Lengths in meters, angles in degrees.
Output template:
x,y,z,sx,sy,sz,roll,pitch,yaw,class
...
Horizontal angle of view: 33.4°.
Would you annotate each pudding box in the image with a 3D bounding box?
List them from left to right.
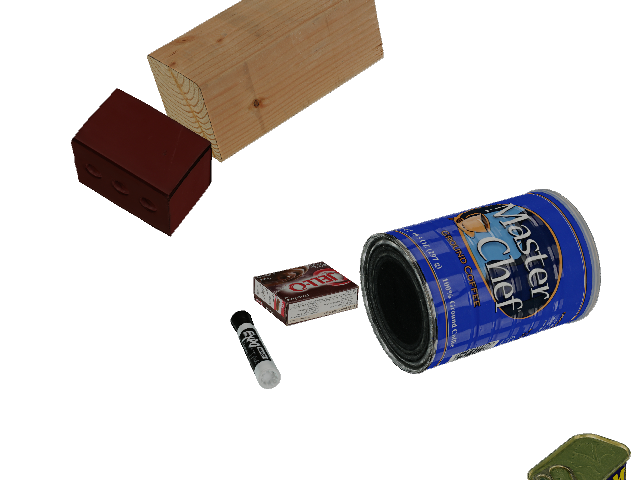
x,y,z,sx,sy,sz,roll,pitch,yaw,class
-0.019,0.069,1.407,0.113,0.039,0.090,-14,27,-29,pudding box

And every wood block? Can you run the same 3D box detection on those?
x,y,z,sx,sy,sz,roll,pitch,yaw,class
-0.048,-0.177,1.025,0.205,0.091,0.090,-35,45,-22,wood block

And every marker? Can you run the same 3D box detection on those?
x,y,z,sx,sy,sz,roll,pitch,yaw,class
-0.056,0.089,0.899,0.020,0.020,0.121,0,20,-16,marker

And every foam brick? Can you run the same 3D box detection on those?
x,y,z,sx,sy,sz,roll,pitch,yaw,class
-0.116,-0.052,0.701,0.078,0.051,0.053,30,-26,10,foam brick

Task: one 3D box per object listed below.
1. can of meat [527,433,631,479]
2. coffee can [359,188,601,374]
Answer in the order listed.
x,y,z,sx,sy,sz,roll,pitch,yaw,class
0.227,0.231,0.936,0.058,0.084,0.101,14,27,41,can of meat
0.114,0.028,0.770,0.140,0.103,0.103,-15,6,-22,coffee can
